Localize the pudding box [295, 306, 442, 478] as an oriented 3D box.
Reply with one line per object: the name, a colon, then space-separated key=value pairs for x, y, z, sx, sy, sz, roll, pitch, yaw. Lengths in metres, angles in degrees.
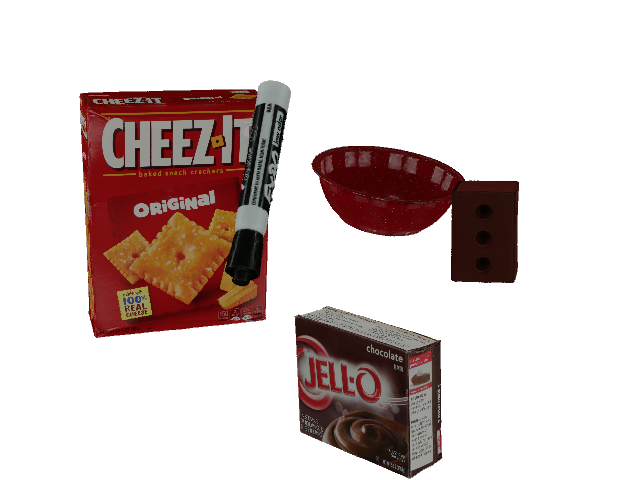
pudding box: x=0.032 y=0.101 z=0.736 sx=0.039 sy=0.090 sz=0.114 roll=-17 pitch=20 yaw=-42

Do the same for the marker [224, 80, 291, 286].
marker: x=-0.034 y=-0.032 z=0.583 sx=0.020 sy=0.121 sz=0.020 roll=7 pitch=-24 yaw=3

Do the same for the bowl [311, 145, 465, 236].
bowl: x=0.068 y=-0.047 z=1.115 sx=0.162 sy=0.055 sz=0.162 roll=6 pitch=23 yaw=-3

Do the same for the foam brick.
foam brick: x=0.136 y=-0.008 z=0.880 sx=0.053 sy=0.078 sz=0.051 roll=1 pitch=14 yaw=13

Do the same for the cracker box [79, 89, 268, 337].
cracker box: x=-0.131 y=-0.026 z=0.974 sx=0.164 sy=0.214 sz=0.072 roll=-4 pitch=20 yaw=-17
